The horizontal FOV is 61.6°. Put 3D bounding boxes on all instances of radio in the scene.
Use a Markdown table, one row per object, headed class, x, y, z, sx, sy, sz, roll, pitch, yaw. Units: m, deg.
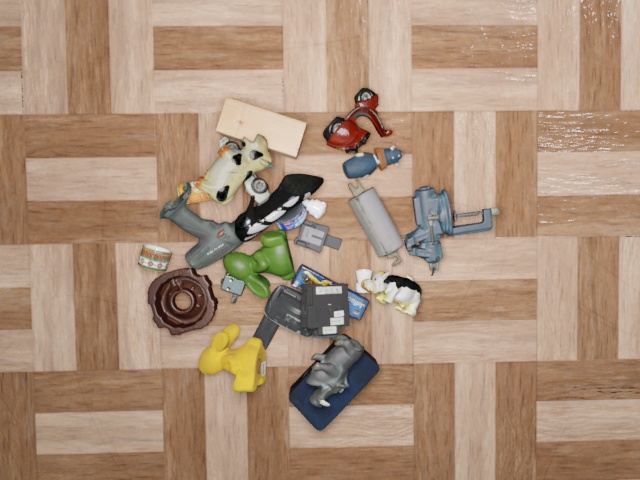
| class | x | y | z | sx | sy | sz | roll | pitch | yaw |
| --- | --- | --- | --- | --- | --- | --- | --- | --- | --- |
| radio | 0.033 | 0.364 | 1.396 | 0.131 | 0.073 | 0.229 | 43 | 89 | -2 |

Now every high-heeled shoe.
| class | x | y | z | sx | sy | sz | roll | pitch | yaw |
| --- | --- | --- | --- | --- | --- | --- | --- | --- | --- |
| high-heeled shoe | -0.098 | -0.076 | 1.337 | 0.249 | 0.145 | 0.086 | -18 | 50 | -32 |

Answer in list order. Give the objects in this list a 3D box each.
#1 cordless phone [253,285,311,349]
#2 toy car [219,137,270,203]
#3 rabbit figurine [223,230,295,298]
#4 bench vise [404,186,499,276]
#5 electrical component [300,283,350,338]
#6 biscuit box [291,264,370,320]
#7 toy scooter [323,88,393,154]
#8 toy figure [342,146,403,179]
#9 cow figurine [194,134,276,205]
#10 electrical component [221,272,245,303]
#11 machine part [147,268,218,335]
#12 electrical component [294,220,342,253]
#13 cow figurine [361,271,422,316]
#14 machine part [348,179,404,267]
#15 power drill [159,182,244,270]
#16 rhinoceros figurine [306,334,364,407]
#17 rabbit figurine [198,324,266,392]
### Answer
| class | x | y | z | sx | sy | sz | roll | pitch | yaw |
| --- | --- | --- | --- | --- | --- | --- | --- | --- | --- |
| cordless phone | -0.088 | 0.223 | 1.393 | 0.146 | 0.089 | 0.184 | 28 | 103 | -4 |
| toy car | -0.192 | -0.175 | 1.364 | 0.056 | 0.073 | 0.201 | -37 | 93 | -1 |
| rabbit figurine | -0.156 | 0.061 | 1.363 | 0.170 | 0.121 | 0.159 | -13 | 104 | 2 |
| bench vise | 0.334 | -0.034 | 1.364 | 0.241 | 0.129 | 0.223 | -8 | 91 | 6 |
| electrical component | 0.011 | 0.171 | 1.312 | 0.115 | 0.058 | 0.134 | 2 | 85 | -24 |
| biscuit box | 0.027 | 0.135 | 1.390 | 0.203 | 0.059 | 0.062 | 28 | 91 | -3 |
| toy scooter | 0.105 | -0.285 | 1.370 | 0.135 | 0.075 | 0.184 | 43 | 86 | -4 |
| toy figure | 0.136 | -0.203 | 1.381 | 0.154 | 0.064 | 0.058 | -19 | 55 | -6 |
| cow figurine | -0.193 | -0.170 | 1.278 | 0.127 | 0.085 | 0.195 | 38 | 88 | -17 |
| electrical component | -0.228 | 0.116 | 1.402 | 0.063 | 0.021 | 0.094 | 18 | 93 | -2 |
| machine part | -0.352 | 0.156 | 1.383 | 0.179 | 0.056 | 0.179 | 0 | 92 | 0 |
| electrical component | -0.003 | -0.004 | 1.391 | 0.119 | 0.048 | 0.074 | 23 | 92 | -1 |
| cow figurine | 0.187 | 0.120 | 1.374 | 0.167 | 0.068 | 0.098 | 31 | 81 | -24 |
| machine part | 0.145 | -0.046 | 1.378 | 0.079 | 0.079 | 0.243 | -30 | 92 | 0 |
| power drill | -0.278 | -0.048 | 1.346 | 0.232 | 0.086 | 0.207 | -41 | 123 | 7 |
| rhinoceros figurine | 0.032 | 0.321 | 1.327 | 0.112 | 0.073 | 0.190 | 37 | 88 | -12 |
| rabbit figurine | -0.232 | 0.303 | 1.367 | 0.173 | 0.122 | 0.162 | -1 | 100 | 18 |
